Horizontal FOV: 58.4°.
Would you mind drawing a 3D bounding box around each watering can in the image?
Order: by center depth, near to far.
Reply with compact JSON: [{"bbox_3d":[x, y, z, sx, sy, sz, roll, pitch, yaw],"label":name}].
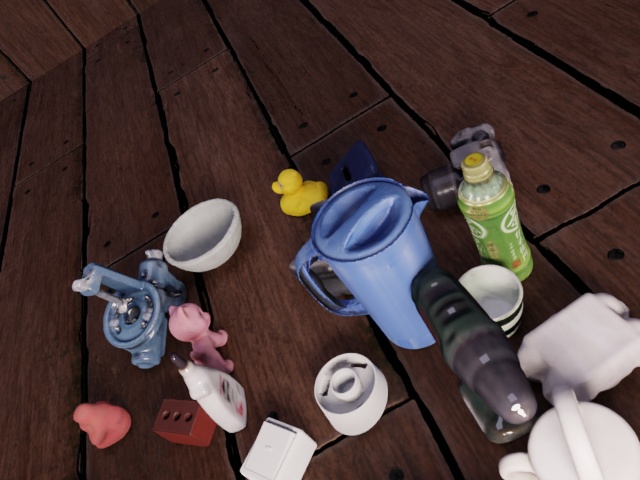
[{"bbox_3d":[0.261,0.204,0.550,0.173,0.195,0.100,-31,42,3],"label":"watering can"}]

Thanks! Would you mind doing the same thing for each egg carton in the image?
[{"bbox_3d":[0.314,0.131,0.678,0.150,0.070,0.107,-35,42,-2],"label":"egg carton"}]

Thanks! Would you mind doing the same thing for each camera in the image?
[{"bbox_3d":[0.230,-0.114,0.931,0.136,0.101,0.143,-19,44,16],"label":"camera"}]

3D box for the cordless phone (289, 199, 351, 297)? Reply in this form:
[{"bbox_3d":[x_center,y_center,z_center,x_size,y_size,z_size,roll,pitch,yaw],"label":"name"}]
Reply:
[{"bbox_3d":[0.008,0.003,0.896,0.147,0.186,0.094,-15,45,20],"label":"cordless phone"}]

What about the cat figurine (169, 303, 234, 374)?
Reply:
[{"bbox_3d":[-0.204,0.157,0.935,0.067,0.118,0.127,-31,42,3],"label":"cat figurine"}]

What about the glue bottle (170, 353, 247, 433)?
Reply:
[{"bbox_3d":[-0.162,0.209,0.820,0.037,0.174,0.078,-27,43,8],"label":"glue bottle"}]

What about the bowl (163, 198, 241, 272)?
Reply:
[{"bbox_3d":[-0.216,0.003,1.116,0.167,0.075,0.167,-17,45,18],"label":"bowl"}]

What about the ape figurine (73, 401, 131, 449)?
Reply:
[{"bbox_3d":[-0.359,0.291,0.926,0.076,0.092,0.078,-17,45,18],"label":"ape figurine"}]

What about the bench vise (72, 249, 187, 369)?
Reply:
[{"bbox_3d":[-0.339,0.092,1.001,0.121,0.220,0.207,-26,43,9],"label":"bench vise"}]

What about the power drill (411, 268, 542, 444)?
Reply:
[{"bbox_3d":[0.184,0.142,0.644,0.075,0.209,0.229,-32,42,2],"label":"power drill"}]

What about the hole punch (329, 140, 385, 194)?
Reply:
[{"bbox_3d":[0.064,-0.110,1.036,0.101,0.091,0.108,-28,42,6],"label":"hole punch"}]

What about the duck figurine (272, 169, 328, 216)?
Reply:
[{"bbox_3d":[-0.042,-0.100,1.096,0.104,0.086,0.077,-10,47,24],"label":"duck figurine"}]
